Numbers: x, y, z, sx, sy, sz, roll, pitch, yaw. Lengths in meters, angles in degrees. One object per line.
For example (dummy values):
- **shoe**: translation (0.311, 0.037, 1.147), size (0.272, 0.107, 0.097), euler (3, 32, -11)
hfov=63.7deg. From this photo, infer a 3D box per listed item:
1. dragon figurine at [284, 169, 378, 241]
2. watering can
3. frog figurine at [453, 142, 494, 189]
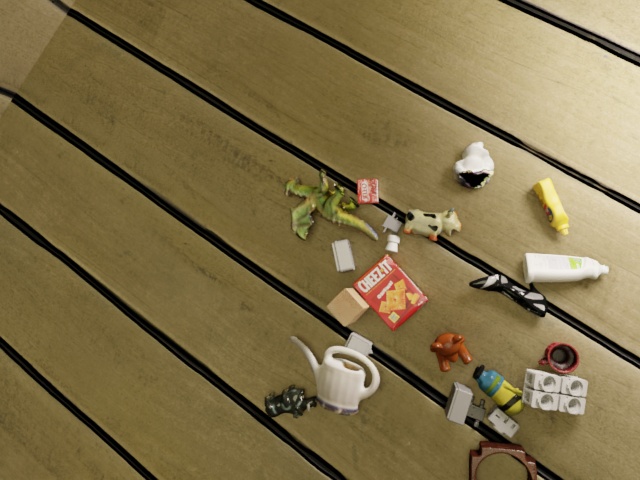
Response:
- **dragon figurine**: translation (0.006, -0.094, 1.862), size (0.241, 0.121, 0.416), euler (-39, 66, 11)
- **watering can**: translation (0.035, 0.469, 1.781), size (0.349, 0.104, 0.224), euler (13, 94, 23)
- **frog figurine**: translation (0.531, -0.261, 1.793), size (0.137, 0.120, 0.163), euler (-13, 45, 19)
